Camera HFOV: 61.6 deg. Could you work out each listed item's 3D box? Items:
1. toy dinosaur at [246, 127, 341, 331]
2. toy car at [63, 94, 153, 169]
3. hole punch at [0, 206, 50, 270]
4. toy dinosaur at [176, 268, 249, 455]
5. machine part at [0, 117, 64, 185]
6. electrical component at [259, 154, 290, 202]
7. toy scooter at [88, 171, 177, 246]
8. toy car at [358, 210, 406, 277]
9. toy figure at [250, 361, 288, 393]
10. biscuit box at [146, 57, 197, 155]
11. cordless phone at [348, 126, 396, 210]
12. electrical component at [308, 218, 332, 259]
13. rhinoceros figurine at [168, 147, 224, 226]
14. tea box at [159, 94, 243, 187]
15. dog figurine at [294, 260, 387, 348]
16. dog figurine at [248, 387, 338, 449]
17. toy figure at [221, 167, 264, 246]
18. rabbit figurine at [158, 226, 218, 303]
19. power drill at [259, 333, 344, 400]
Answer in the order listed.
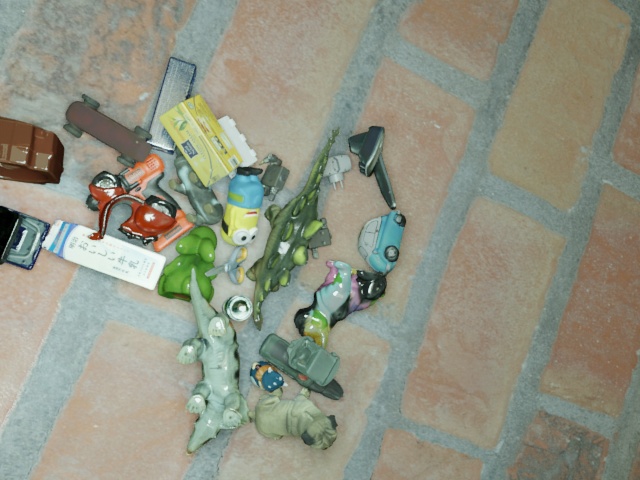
[{"bbox_3d":[-0.059,-0.024,1.184,0.105,0.199,0.471,20,85,-19],"label":"toy dinosaur"},{"bbox_3d":[-0.441,-0.225,1.127,0.202,0.053,0.089,29,88,4],"label":"toy car"},{"bbox_3d":[-0.624,-0.007,1.079,0.116,0.092,0.142,19,87,22],"label":"hole punch"},{"bbox_3d":[-0.220,0.252,1.132,0.131,0.192,0.404,-1,92,-4],"label":"toy dinosaur"},{"bbox_3d":[-0.603,-0.170,1.020,0.201,0.201,0.087,7,84,-16],"label":"machine part"},{"bbox_3d":[-0.116,-0.145,1.239,0.045,0.078,0.102,28,87,-39],"label":"electrical component"},{"bbox_3d":[-0.389,-0.043,1.083,0.184,0.075,0.135,27,80,-19],"label":"toy scooter"},{"bbox_3d":[0.144,0.002,1.295,0.103,0.109,0.161,13,76,1],"label":"toy car"},{"bbox_3d":[-0.116,0.302,1.181,0.064,0.154,0.057,21,80,-16],"label":"toy figure"},{"bbox_3d":[-0.325,-0.293,1.181,0.063,0.059,0.202,16,85,-15],"label":"biscuit box"},{"bbox_3d":[0.138,-0.161,1.263,0.089,0.146,0.184,-20,82,3],"label":"cordless phone"},{"bbox_3d":[-0.003,-0.004,1.291,0.063,0.021,0.094,-10,91,-17],"label":"electrical component"},{"bbox_3d":[-0.264,-0.123,1.168,0.073,0.112,0.190,-25,87,26],"label":"rhinoceros figurine"},{"bbox_3d":[-0.245,-0.208,1.121,0.068,0.098,0.169,-27,105,21],"label":"tea box"},{"bbox_3d":[0.045,0.163,1.261,0.191,0.108,0.219,19,88,-18],"label":"dog figurine"},{"bbox_3d":[-0.064,0.401,1.176,0.172,0.190,0.121,-13,93,-15],"label":"dog figurine"},{"bbox_3d":[-0.171,-0.074,1.190,0.082,0.089,0.180,1,107,-25],"label":"toy figure"},{"bbox_3d":[-0.275,0.041,1.155,0.121,0.159,0.170,14,70,-6],"label":"rabbit figurine"},{"bbox_3d":[-0.020,0.279,1.186,0.232,0.207,0.086,34,74,-2],"label":"power drill"}]
